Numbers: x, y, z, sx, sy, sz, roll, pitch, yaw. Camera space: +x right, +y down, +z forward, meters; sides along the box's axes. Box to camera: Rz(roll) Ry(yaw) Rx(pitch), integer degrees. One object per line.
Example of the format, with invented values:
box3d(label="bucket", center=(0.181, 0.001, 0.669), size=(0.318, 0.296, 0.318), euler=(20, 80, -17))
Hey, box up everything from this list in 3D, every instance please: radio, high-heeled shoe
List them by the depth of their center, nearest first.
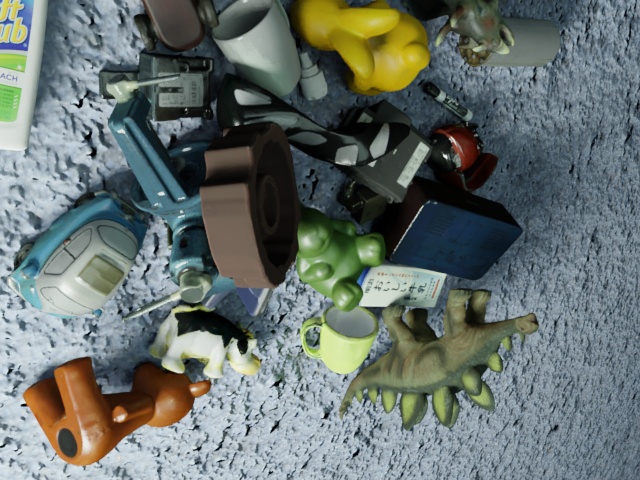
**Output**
box3d(label="high-heeled shoe", center=(-0.003, -0.158, 0.668), size=(0.249, 0.086, 0.145), euler=(-21, 119, -18))
box3d(label="radio", center=(0.213, -0.014, 0.896), size=(0.229, 0.073, 0.131), euler=(13, 124, -31))

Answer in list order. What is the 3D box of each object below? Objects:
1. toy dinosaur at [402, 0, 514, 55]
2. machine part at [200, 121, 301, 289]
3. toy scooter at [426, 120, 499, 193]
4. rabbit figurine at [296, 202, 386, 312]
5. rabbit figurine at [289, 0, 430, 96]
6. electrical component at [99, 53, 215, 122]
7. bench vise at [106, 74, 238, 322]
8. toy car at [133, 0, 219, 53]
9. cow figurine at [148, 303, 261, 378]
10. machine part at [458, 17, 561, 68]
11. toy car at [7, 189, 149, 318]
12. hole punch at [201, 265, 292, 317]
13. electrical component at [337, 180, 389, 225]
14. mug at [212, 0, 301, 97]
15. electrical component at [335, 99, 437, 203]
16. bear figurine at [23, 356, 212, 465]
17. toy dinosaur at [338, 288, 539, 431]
box3d(label="toy dinosaur", center=(0.184, -0.451, 0.705), size=(0.192, 0.131, 0.404), euler=(-26, 118, -25))
box3d(label="machine part", center=(-0.069, -0.037, 0.570), size=(0.056, 0.179, 0.179), euler=(-3, 122, 13))
box3d(label="toy scooter", center=(0.250, -0.135, 0.920), size=(0.135, 0.075, 0.183), euler=(-39, 132, -15))
box3d(label="rabbit figurine", center=(-0.002, -0.002, 0.746), size=(0.121, 0.159, 0.170), euler=(-52, 149, -7))
box3d(label="rabbit figurine", center=(0.044, -0.252, 0.684), size=(0.173, 0.162, 0.121), euler=(19, 112, -23))
box3d(label="electrical component", center=(-0.182, -0.174, 0.605), size=(0.119, 0.048, 0.074), euler=(-6, 113, -36))
box3d(label="bench vise", center=(-0.157, -0.053, 0.569), size=(0.129, 0.224, 0.240), euler=(-9, 133, 15))
box3d(label="toy car", center=(-0.176, -0.294, 0.550), size=(0.089, 0.053, 0.201), euler=(-23, 124, -3))
box3d(label="cow figurine", center=(-0.147, 0.141, 0.765), size=(0.167, 0.068, 0.098), euler=(20, 92, -41))
box3d(label="machine part", center=(0.312, -0.322, 0.877), size=(0.243, 0.079, 0.079), euler=(-11, 117, -33))
box3d(label="toy car", center=(-0.260, 0.028, 0.606), size=(0.161, 0.103, 0.109), euler=(-47, 131, -6))
box3d(label="hole punch", center=(-0.111, 0.025, 0.699), size=(0.092, 0.142, 0.115), euler=(13, 114, -35))
box3d(label="electrical component", center=(0.078, -0.070, 0.848), size=(0.102, 0.045, 0.078), euler=(-29, 153, -19))
box3d(label="mug", center=(-0.066, -0.234, 0.650), size=(0.107, 0.081, 0.109), euler=(56, 41, -48))
box3d(label="electrical component", center=(0.087, -0.135, 0.788), size=(0.134, 0.058, 0.115), euler=(35, 80, -14))
box3d(label="bear figurine", center=(-0.250, 0.200, 0.699), size=(0.196, 0.120, 0.132), euler=(-21, 80, -57))
box3d(label="toy dinosaur", center=(0.162, 0.201, 0.866), size=(0.105, 0.471, 0.198), euler=(7, 66, -31))
